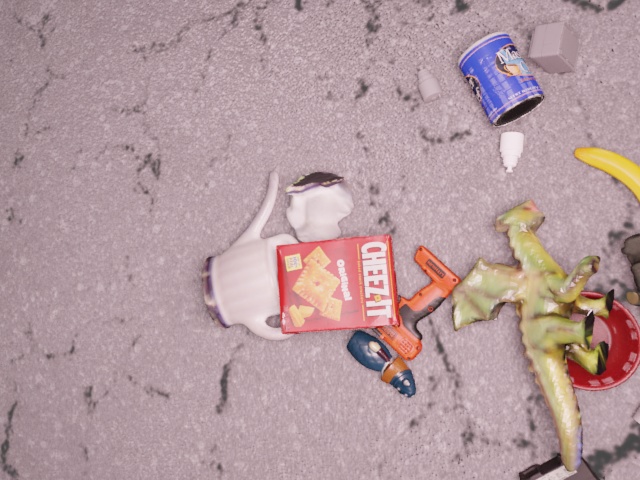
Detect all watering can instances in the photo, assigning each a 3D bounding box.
[{"bbox_3d":[-0.138,0.041,1.062,0.223,0.103,0.353,-17,70,12],"label":"watering can"}]

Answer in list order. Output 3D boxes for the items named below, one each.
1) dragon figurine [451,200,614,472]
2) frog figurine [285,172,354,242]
[{"bbox_3d":[0.333,0.131,0.850,0.243,0.121,0.413,8,82,41],"label":"dragon figurine"},{"bbox_3d":[0.003,-0.052,1.033,0.138,0.124,0.156,-17,115,-10],"label":"frog figurine"}]
